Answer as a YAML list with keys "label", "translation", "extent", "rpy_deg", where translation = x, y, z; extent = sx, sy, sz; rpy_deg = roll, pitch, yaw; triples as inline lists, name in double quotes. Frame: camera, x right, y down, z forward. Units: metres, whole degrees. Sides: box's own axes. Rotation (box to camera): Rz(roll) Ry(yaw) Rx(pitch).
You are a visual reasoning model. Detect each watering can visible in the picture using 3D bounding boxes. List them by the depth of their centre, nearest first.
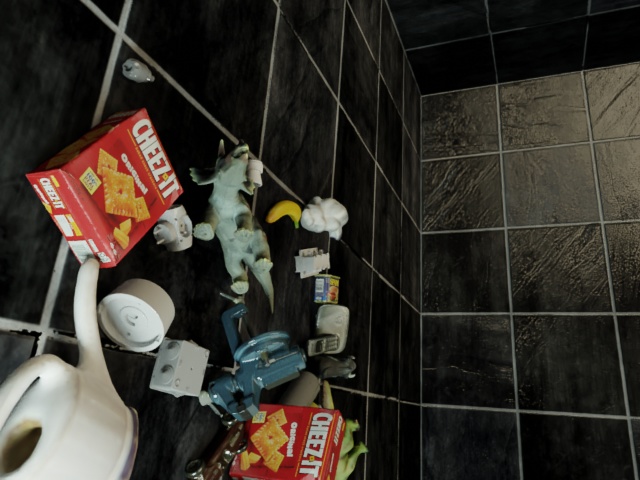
- label: "watering can"
  translation: [-0.318, 0.216, 0.675]
  extent: [0.219, 0.104, 0.356]
  rpy_deg: [64, 30, -45]

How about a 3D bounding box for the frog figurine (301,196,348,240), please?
- label: "frog figurine"
  translation: [0.005, -0.077, 1.523]
  extent: [0.157, 0.122, 0.140]
  rpy_deg: [33, 23, -53]

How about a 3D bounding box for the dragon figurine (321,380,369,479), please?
- label: "dragon figurine"
  translation: [0.025, 0.635, 1.467]
  extent: [0.247, 0.121, 0.405]
  rpy_deg: [-45, 118, -52]
